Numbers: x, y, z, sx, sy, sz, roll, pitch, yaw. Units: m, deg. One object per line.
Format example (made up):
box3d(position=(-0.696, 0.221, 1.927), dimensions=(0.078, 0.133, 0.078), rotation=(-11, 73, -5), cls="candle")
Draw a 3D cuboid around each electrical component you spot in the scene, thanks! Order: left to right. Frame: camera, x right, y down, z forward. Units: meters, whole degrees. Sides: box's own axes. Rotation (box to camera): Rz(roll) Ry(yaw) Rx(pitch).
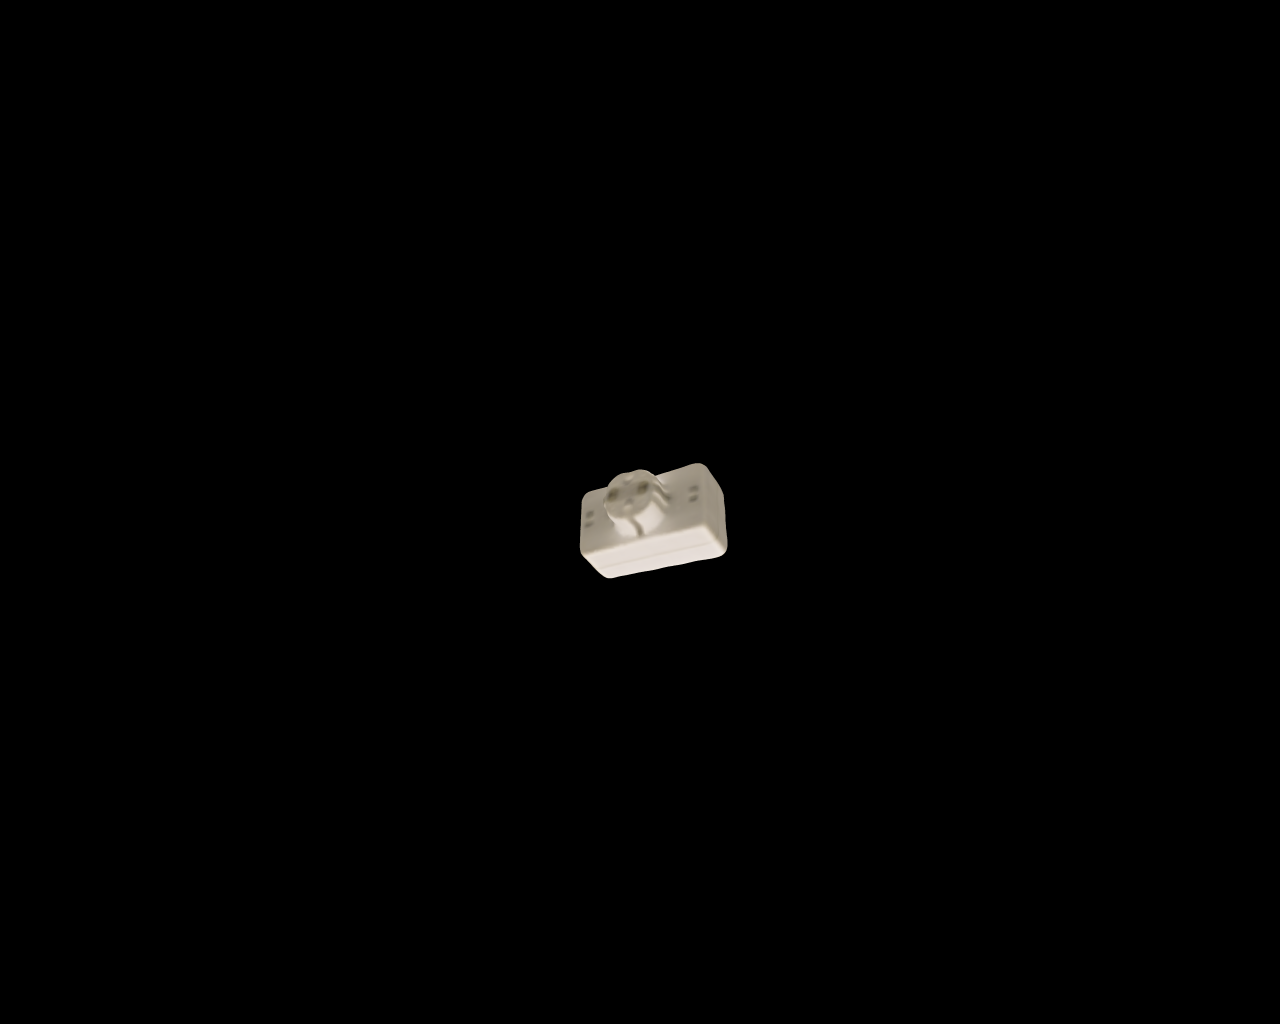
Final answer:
box3d(position=(0.001, -0.003, 0.650), dimensions=(0.083, 0.047, 0.075), rotation=(-14, -36, 20), cls="electrical component")
